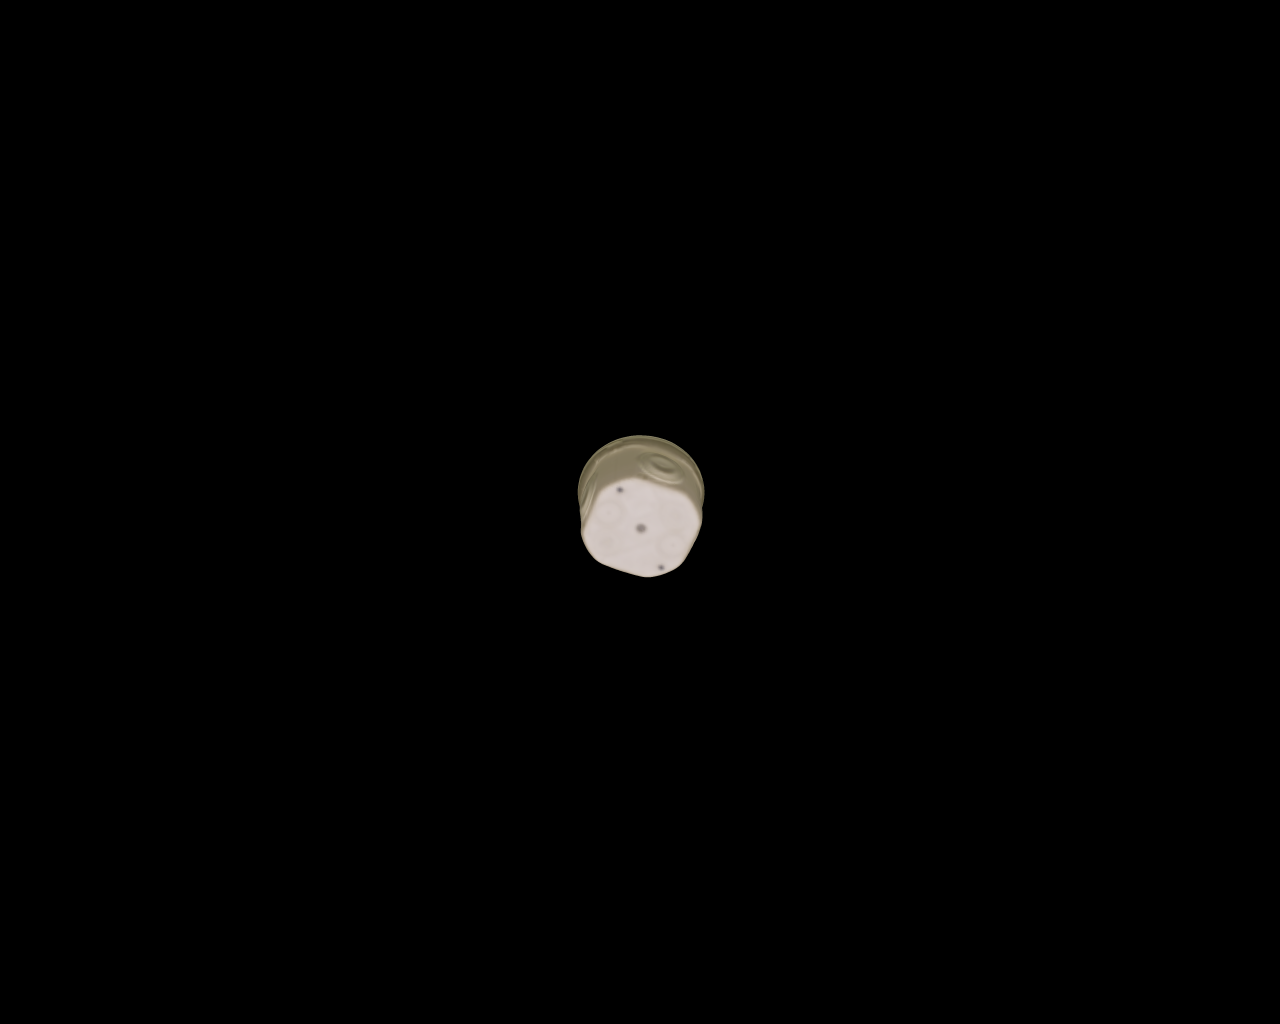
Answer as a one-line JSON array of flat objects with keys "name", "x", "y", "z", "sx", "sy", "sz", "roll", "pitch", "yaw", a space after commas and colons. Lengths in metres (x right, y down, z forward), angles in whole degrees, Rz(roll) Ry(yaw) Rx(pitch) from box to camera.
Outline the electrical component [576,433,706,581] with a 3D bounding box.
[{"name": "electrical component", "x": 0.001, "y": -0.003, "z": 0.650, "sx": 0.080, "sy": 0.080, "sz": 0.051, "roll": 0, "pitch": 30, "yaw": 0}]
